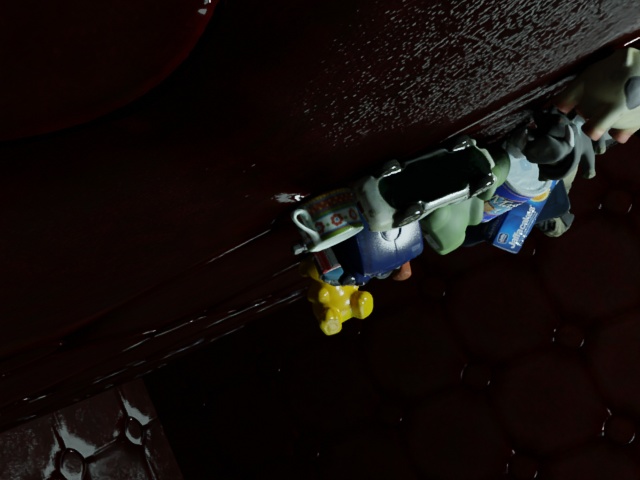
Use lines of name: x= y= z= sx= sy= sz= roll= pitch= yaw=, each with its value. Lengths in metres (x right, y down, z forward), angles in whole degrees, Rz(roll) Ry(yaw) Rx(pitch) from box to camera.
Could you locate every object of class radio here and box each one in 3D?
radio: x=0.359 y=-0.077 z=1.052 sx=0.230 sy=0.131 sz=0.073 roll=-21 pitch=173 yaw=21

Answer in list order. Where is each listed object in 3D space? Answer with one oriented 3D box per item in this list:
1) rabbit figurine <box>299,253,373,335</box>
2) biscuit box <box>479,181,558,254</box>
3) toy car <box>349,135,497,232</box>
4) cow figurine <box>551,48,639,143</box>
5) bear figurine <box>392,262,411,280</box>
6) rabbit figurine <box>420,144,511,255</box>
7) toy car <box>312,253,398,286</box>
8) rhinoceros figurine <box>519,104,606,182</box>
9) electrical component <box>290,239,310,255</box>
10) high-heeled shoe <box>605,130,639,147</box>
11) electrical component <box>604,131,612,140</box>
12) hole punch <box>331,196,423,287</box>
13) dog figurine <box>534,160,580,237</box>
rabbit figurine: x=0.021 y=0.078 z=1.100 sx=0.122 sy=0.173 sz=0.162 roll=-24 pitch=-143 yaw=-4
biscuit box: x=0.365 y=-0.077 z=0.962 sx=0.063 sy=0.059 sz=0.202 roll=-114 pitch=-134 yaw=-71
toy car: x=0.129 y=-0.069 z=0.640 sx=0.202 sy=0.073 sz=0.056 roll=-22 pitch=168 yaw=-27
cow figurine: x=0.373 y=-0.179 z=0.624 sx=0.195 sy=0.085 sz=0.127 roll=-6 pitch=146 yaw=-41
bear figurine: x=0.098 y=0.041 z=1.148 sx=0.120 sy=0.132 sz=0.196 roll=20 pitch=146 yaw=-22
rabbit figurine: x=0.201 y=-0.082 z=0.772 sx=0.170 sy=0.121 sz=0.159 roll=-43 pitch=166 yaw=-2
toy car: x=0.067 y=0.013 z=0.973 sx=0.162 sy=0.109 sz=0.102 roll=-13 pitch=148 yaw=-8
rhinoceros figurine: x=0.331 y=-0.137 z=0.725 sx=0.073 sy=0.112 sz=0.190 roll=6 pitch=-151 yaw=38
electrical component: x=-0.002 y=-0.003 z=0.872 sx=0.094 sy=0.021 sz=0.063 roll=-20 pitch=171 yaw=-34
high-heeled shoe: x=0.507 y=-0.228 z=0.957 sx=0.249 sy=0.145 sz=0.086 roll=10 pitch=150 yaw=-23
electrical component: x=0.423 y=-0.180 z=0.850 sx=0.102 sy=0.078 sz=0.045 roll=-19 pitch=-160 yaw=1
hole punch: x=0.075 y=-0.015 z=0.718 sx=0.142 sy=0.116 sz=0.092 roll=-22 pitch=164 yaw=-30
dog figurine: x=0.505 y=-0.117 z=1.125 sx=0.121 sy=0.190 sz=0.172 roll=-22 pitch=170 yaw=-29
